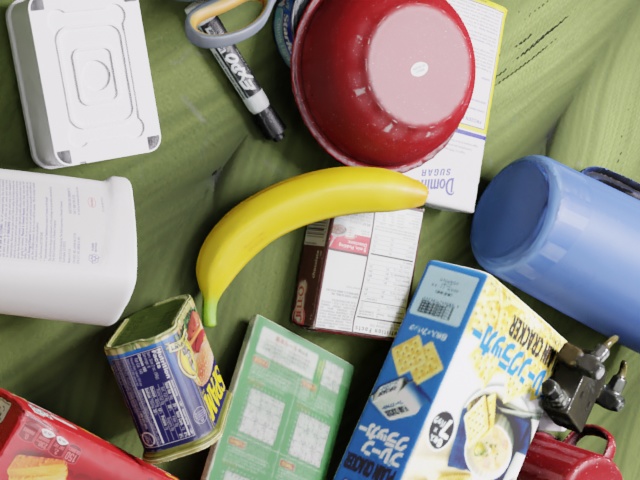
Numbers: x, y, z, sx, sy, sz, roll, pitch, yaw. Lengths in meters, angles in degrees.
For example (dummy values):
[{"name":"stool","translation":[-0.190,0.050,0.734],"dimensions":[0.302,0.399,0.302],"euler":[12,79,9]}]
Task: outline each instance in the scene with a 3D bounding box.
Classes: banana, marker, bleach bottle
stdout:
[{"name":"banana","translation":[-0.017,-0.013,0.796],"dimensions":[0.197,0.037,0.069],"euler":[-30,105,-4]},{"name":"marker","translation":[-0.061,-0.125,0.796],"dimensions":[0.020,0.020,0.121],"euler":[-42,113,-23]},{"name":"bleach bottle","translation":[-0.243,-0.010,0.659],"dimensions":[0.250,0.068,0.102],"euler":[10,48,-26]}]

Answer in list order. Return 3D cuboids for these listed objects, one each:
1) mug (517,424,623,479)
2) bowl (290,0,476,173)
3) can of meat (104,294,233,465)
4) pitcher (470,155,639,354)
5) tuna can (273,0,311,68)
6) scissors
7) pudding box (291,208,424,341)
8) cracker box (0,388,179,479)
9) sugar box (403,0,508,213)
[{"name":"mug","translation":[0.223,0.215,0.956],"dimensions":[0.117,0.082,0.093],"euler":[-47,115,-20]},{"name":"bowl","translation":[0.061,-0.129,0.801],"dimensions":[0.161,0.055,0.162],"euler":[-2,95,-26]},{"name":"can of meat","translation":[-0.104,0.093,0.737],"dimensions":[0.057,0.102,0.084],"euler":[-18,101,6]},{"name":"pitcher","translation":[0.254,0.010,0.946],"dimensions":[0.242,0.149,0.145],"euler":[24,97,-27]},{"name":"tuna can","translation":[0.007,-0.164,0.826],"dimensions":[0.085,0.034,0.086],"euler":[-2,95,-32]},{"name":"scissors","translation":[-0.037,-0.204,0.784],"dimensions":[0.096,0.016,0.201],"euler":[36,56,16]},{"name":"pudding box","translation":[0.031,0.021,0.851],"dimensions":[0.089,0.039,0.113],"euler":[11,89,-32]},{"name":"cracker box","translation":[-0.197,0.223,0.689],"dimensions":[0.164,0.072,0.213],"euler":[40,72,-40]},{"name":"sugar box","translation":[0.095,-0.116,0.877],"dimensions":[0.093,0.048,0.176],"euler":[12,90,-31]}]
